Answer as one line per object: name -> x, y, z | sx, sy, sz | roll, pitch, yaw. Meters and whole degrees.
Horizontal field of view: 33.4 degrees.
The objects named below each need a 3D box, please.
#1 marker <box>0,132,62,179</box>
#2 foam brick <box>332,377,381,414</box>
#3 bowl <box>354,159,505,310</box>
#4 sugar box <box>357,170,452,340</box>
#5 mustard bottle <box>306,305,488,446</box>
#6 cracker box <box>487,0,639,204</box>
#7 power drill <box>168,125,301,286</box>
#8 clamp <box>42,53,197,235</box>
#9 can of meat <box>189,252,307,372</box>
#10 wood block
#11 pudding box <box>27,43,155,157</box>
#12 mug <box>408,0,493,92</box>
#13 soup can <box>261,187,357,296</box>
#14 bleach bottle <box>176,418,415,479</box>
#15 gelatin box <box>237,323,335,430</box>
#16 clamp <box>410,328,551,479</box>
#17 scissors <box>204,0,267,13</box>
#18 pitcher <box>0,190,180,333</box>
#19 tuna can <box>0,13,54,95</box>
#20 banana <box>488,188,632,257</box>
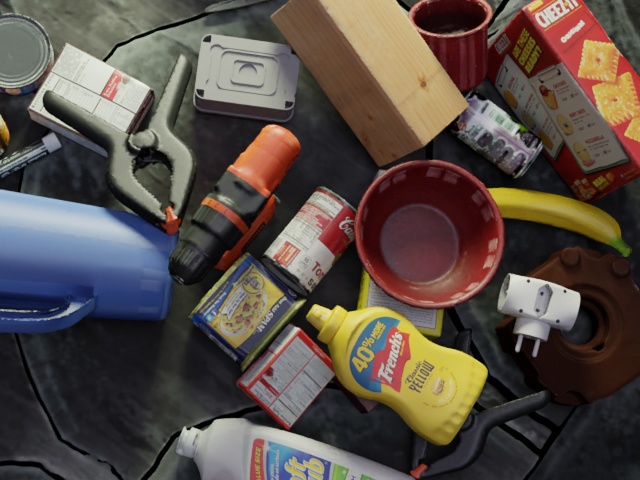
marker -> -0.341, -0.081, 1.167 | 0.121, 0.020, 0.020 | -30, 85, -10
foam brick -> 0.061, 0.144, 1.155 | 0.078, 0.053, 0.051 | -40, 86, -12
bowl -> 0.112, -0.002, 1.138 | 0.162, 0.055, 0.162 | 2, 78, -7
sugar box -> 0.096, 0.017, 1.185 | 0.093, 0.048, 0.176 | 10, 76, -5
mustard bottle -> 0.071, 0.124, 1.102 | 0.191, 0.058, 0.096 | 32, 78, -1
cracker box -> 0.283, -0.155, 1.174 | 0.072, 0.164, 0.214 | -34, 86, -13
power drill -> -0.092, -0.020, 1.098 | 0.057, 0.188, 0.184 | 38, 77, -1
clamp -> -0.196, -0.097, 1.113 | 0.164, 0.036, 0.210 | -12, 64, -9
can of meat -> -0.079, 0.076, 1.150 | 0.084, 0.057, 0.102 | 41, 78, 4
wood block -> 0.054, -0.195, 1.161 | 0.090, 0.090, 0.206 | -42, 101, -30
pudding box -> -0.252, -0.151, 1.179 | 0.113, 0.039, 0.090 | 27, 77, 1
mug -> 0.147, -0.227, 1.207 | 0.093, 0.081, 0.117 | -3, 42, 6
soup can -> -0.008, 0.001, 1.164 | 0.068, 0.068, 0.102 | 39, 79, 1
bleach bottle -> -0.031, 0.257, 1.123 | 0.251, 0.068, 0.102 | 18, 81, 0
gelatin box -> -0.034, 0.146, 1.143 | 0.089, 0.030, 0.073 | -48, 117, -10
clamp -> 0.165, 0.194, 1.153 | 0.120, 0.039, 0.171 | 29, 87, 24
scissors -> -0.036, -0.310, 1.241 | 0.201, 0.016, 0.096 | -2, 79, -7
pitcher -> -0.272, 0.026, 1.098 | 0.242, 0.145, 0.149 | 7, 84, -8
tuna can -> -0.338, -0.204, 1.180 | 0.086, 0.034, 0.086 | 1, 80, -6
banana -> 0.254, -0.031, 1.202 | 0.198, 0.069, 0.037 | 14, 111, 5
